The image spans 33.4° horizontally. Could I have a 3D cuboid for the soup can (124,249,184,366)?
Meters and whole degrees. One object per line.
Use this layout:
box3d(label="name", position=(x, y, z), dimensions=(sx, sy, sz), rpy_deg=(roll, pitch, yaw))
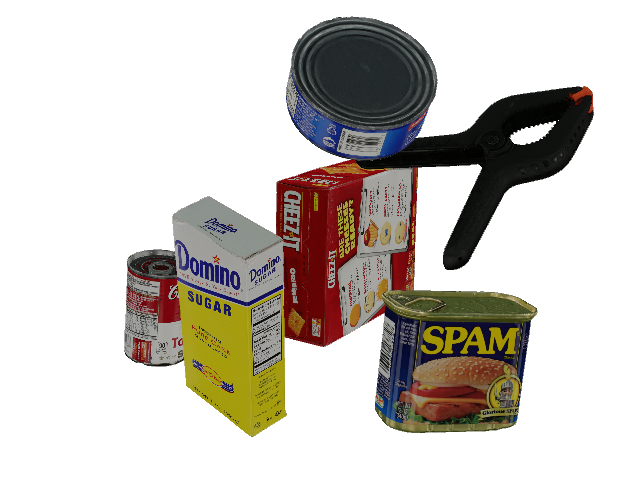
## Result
box3d(label="soup can", position=(-0.165, 0.069, 1.087), dimensions=(0.068, 0.102, 0.068), rpy_deg=(6, 21, -2))

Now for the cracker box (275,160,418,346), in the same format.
box3d(label="cracker box", position=(0.030, 0.002, 1.141), dimensions=(0.072, 0.164, 0.213), rpy_deg=(9, 16, 29))

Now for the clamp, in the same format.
box3d(label="clamp", position=(0.152, -0.066, 0.925), dimensions=(0.210, 0.165, 0.036), rpy_deg=(-24, -40, -3))

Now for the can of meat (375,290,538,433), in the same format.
box3d(label="can of meat", position=(0.089, 0.081, 0.721), dimensions=(0.102, 0.084, 0.057), rpy_deg=(2, 12, -17))

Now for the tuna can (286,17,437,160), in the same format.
box3d(label="tuna can", position=(0.023, -0.089, 0.626), dimensions=(0.086, 0.086, 0.034), rpy_deg=(0, -33, -11))

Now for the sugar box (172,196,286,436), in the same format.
box3d(label="sugar box", position=(-0.072, 0.062, 0.856), dimensions=(0.048, 0.176, 0.093), rpy_deg=(-29, 42, -34))
